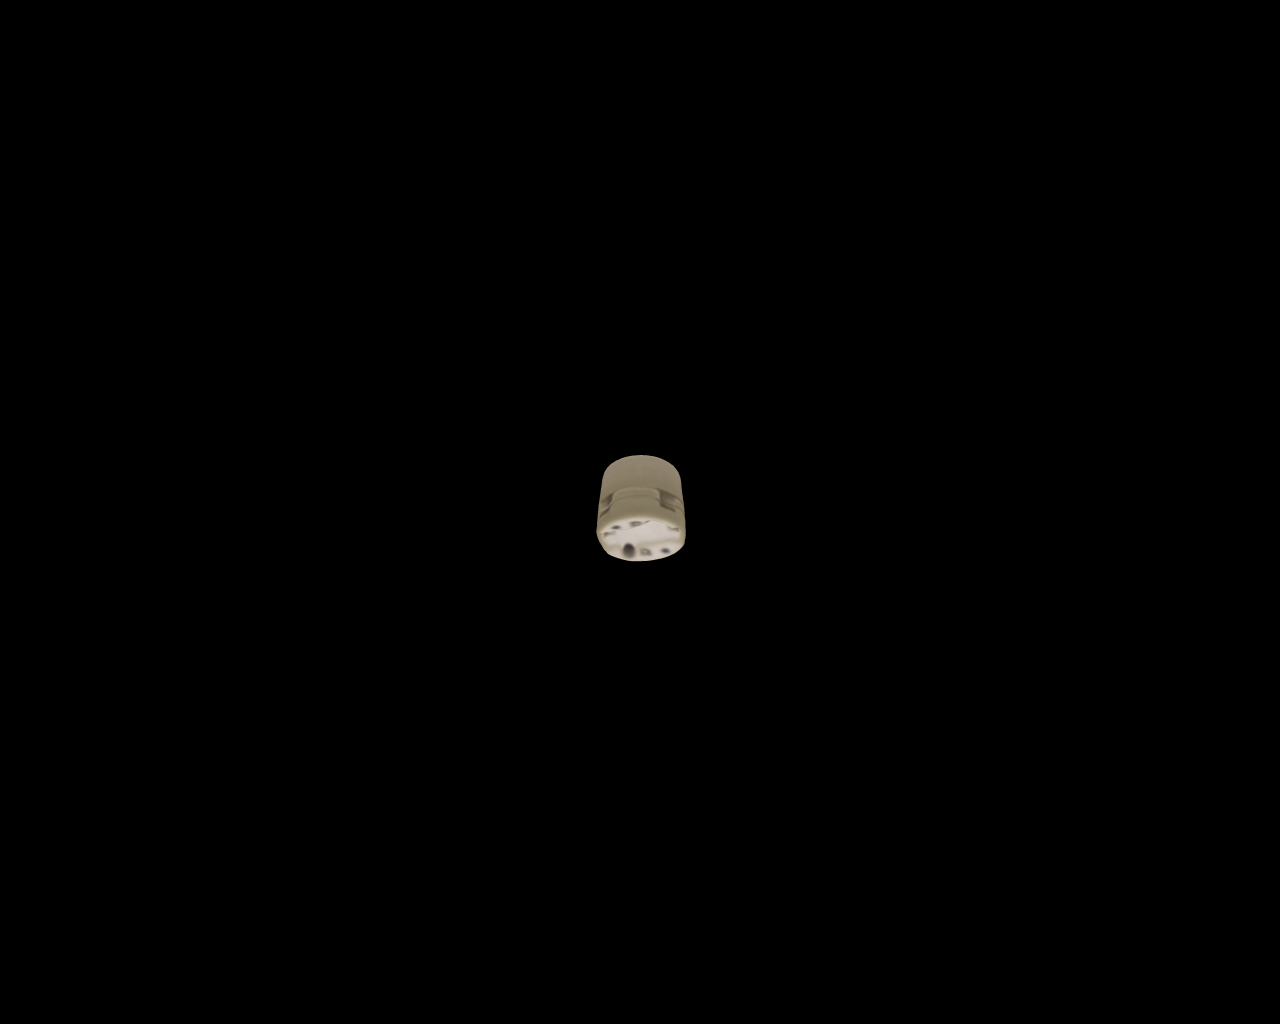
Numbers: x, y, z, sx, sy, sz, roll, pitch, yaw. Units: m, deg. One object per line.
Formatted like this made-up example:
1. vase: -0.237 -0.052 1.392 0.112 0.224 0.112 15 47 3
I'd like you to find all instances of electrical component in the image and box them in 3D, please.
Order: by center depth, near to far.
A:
1. electrical component: 0.001 -0.003 0.650 0.055 0.047 0.055 0 -33 0
